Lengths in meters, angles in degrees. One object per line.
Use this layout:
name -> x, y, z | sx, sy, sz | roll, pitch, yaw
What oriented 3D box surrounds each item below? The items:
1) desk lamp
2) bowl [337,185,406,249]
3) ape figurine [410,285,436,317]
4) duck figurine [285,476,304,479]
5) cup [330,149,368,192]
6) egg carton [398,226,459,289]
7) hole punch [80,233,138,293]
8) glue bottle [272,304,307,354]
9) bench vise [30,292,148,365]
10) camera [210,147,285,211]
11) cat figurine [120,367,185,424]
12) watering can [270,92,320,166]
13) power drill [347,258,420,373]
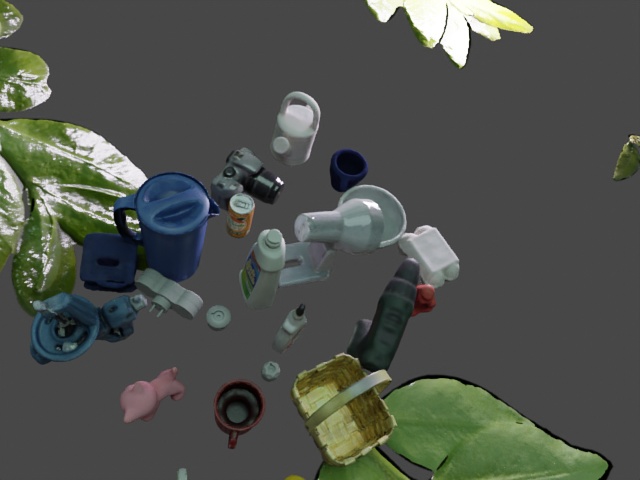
desk lamp -> 0.011, 0.004, 1.205 | 0.204, 0.213, 0.118 | -11, 64, -20
bowl -> 0.112, -0.041, 1.340 | 0.167, 0.074, 0.167 | 7, 59, -11
ape figurine -> 0.223, 0.127, 1.263 | 0.078, 0.092, 0.076 | 21, 58, -2
duck figurine -> -0.028, 0.463, 1.008 | 0.078, 0.086, 0.104 | -28, 71, -26
cup -> 0.058, -0.147, 1.375 | 0.092, 0.095, 0.118 | 18, 58, -4
egg carton -> 0.253, 0.040, 1.334 | 0.107, 0.069, 0.150 | -24, 70, -26
hole punch -> -0.416, 0.046, 1.140 | 0.109, 0.091, 0.101 | 5, 60, -12
glue bottle -> -0.051, 0.164, 1.121 | 0.037, 0.173, 0.078 | 36, 59, 8
bench vise -> -0.422, 0.126, 1.017 | 0.121, 0.219, 0.208 | 43, 60, 12
camera -> -0.159, -0.131, 1.305 | 0.137, 0.100, 0.143 | 28, 58, 2
cat figurine -> -0.304, 0.274, 1.024 | 0.128, 0.117, 0.067 | -36, 75, -29
watering can -> -0.055, -0.265, 1.354 | 0.101, 0.194, 0.173 | 10, 59, -9
power drill -> 0.125, 0.169, 1.144 | 0.075, 0.208, 0.230 | 23, 58, -1
